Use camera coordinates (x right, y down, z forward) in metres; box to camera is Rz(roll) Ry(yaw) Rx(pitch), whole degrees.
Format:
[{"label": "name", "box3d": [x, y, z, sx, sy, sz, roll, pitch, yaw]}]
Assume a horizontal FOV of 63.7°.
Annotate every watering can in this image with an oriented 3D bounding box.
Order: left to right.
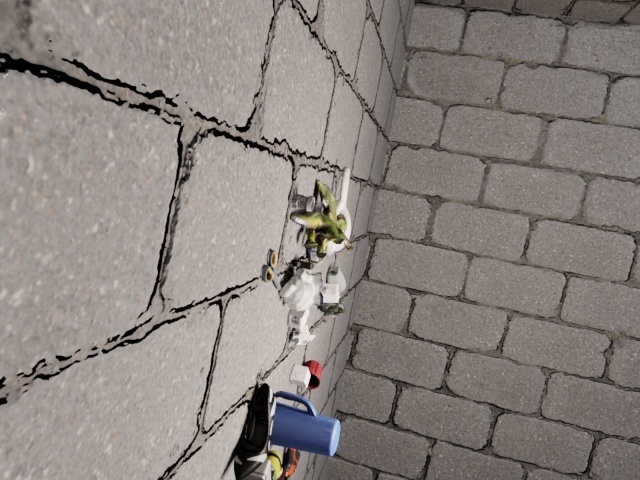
[{"label": "watering can", "box3d": [0.075, -0.091, 1.990, 0.220, 0.104, 0.354, 78, 26, -65]}]

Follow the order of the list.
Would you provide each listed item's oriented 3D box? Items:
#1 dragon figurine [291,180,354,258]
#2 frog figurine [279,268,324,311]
[{"label": "dragon figurine", "box3d": [0.005, -0.086, 1.701, 0.404, 0.121, 0.248, 44, 33, -54]}, {"label": "frog figurine", "box3d": [-0.073, 0.158, 1.600, 0.160, 0.124, 0.135, -4, 118, -41]}]
